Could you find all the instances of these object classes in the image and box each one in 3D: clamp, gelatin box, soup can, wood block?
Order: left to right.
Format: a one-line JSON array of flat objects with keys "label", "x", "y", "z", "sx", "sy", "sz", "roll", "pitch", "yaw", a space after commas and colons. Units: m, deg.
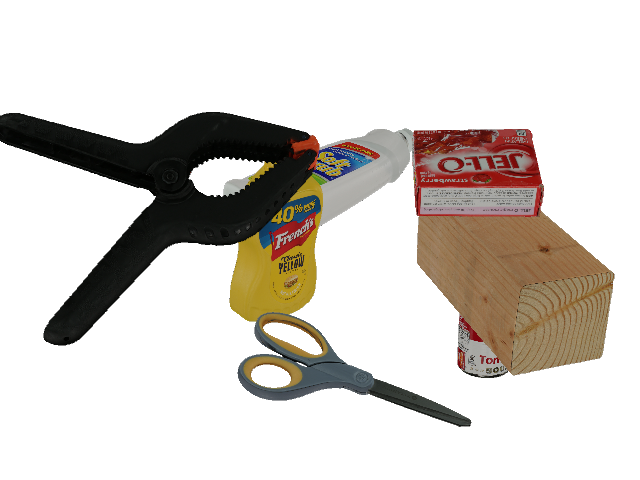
[{"label": "clamp", "x": -0.099, "y": -0.023, "z": 0.690, "sx": 0.209, "sy": 0.164, "sz": 0.036, "roll": -9, "pitch": -22, "yaw": -10}, {"label": "gelatin box", "x": 0.112, "y": -0.050, "z": 0.768, "sx": 0.089, "sy": 0.030, "sz": 0.073, "roll": 0, "pitch": 38, "yaw": 3}, {"label": "soup can", "x": 0.208, "y": 0.114, "z": 1.348, "sx": 0.068, "sy": 0.102, "sz": 0.068, "roll": 0, "pitch": 20, "yaw": 0}, {"label": "wood block", "x": 0.171, "y": 0.025, "z": 0.985, "sx": 0.090, "sy": 0.090, "sz": 0.206, "roll": -8, "pitch": 29, "yaw": -16}]

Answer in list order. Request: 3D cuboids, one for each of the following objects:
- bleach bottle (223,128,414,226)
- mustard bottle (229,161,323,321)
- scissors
[{"label": "bleach bottle", "x": 0.012, "y": -0.078, "z": 1.278, "sx": 0.250, "sy": 0.068, "sz": 0.103, "roll": -30, "pitch": 45, "yaw": -31}, {"label": "mustard bottle", "x": -0.041, "y": -0.016, "z": 1.071, "sx": 0.096, "sy": 0.192, "sz": 0.058, "roll": -18, "pitch": 37, "yaw": -36}, {"label": "scissors", "x": 0.017, "y": 0.126, "z": 0.888, "sx": 0.202, "sy": 0.016, "sz": 0.096, "roll": 31, "pitch": 50, "yaw": 22}]
